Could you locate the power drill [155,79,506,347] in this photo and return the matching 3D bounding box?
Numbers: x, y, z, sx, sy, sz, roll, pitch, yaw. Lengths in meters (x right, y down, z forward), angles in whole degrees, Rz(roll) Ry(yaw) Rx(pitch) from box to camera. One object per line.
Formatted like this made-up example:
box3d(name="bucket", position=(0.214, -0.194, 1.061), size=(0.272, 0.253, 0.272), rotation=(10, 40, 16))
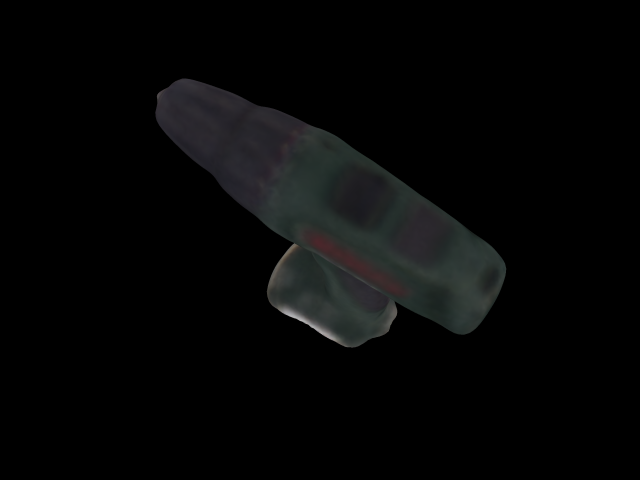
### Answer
box3d(name="power drill", position=(0.004, 0.001, 0.400), size=(0.229, 0.208, 0.076), rotation=(26, 70, 11))
